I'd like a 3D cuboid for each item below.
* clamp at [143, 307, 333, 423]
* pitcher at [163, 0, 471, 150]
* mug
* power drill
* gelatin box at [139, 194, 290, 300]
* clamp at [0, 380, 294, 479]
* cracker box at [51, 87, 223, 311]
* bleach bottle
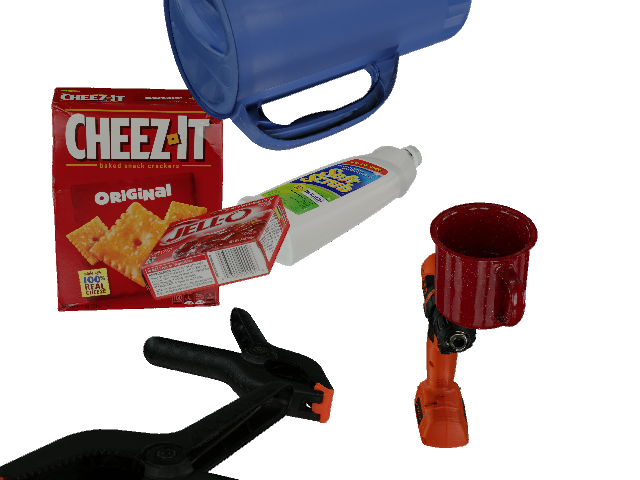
[{"bbox_3d":[-0.053,0.104,0.918,0.172,0.039,0.120,22,31,25],"label":"clamp"},{"bbox_3d":[0.006,-0.184,0.884,0.242,0.149,0.145,-19,36,-24],"label":"pitcher"},{"bbox_3d":[0.147,0.031,0.938,0.093,0.081,0.117,-14,36,-17],"label":"mug"},{"bbox_3d":[0.136,0.126,1.150,0.057,0.188,0.184,2,23,2],"label":"power drill"},{"bbox_3d":[-0.072,0.004,0.734,0.089,0.030,0.073,-13,23,17],"label":"gelatin box"},{"bbox_3d":[-0.082,0.126,0.584,0.209,0.036,0.165,-1,20,-15],"label":"clamp"},{"bbox_3d":[-0.179,-0.039,1.055,0.164,0.214,0.072,0,21,-10],"label":"cracker box"},{"bbox_3d":[0.024,-0.059,1.306,0.250,0.068,0.103,-31,45,-33],"label":"bleach bottle"}]
